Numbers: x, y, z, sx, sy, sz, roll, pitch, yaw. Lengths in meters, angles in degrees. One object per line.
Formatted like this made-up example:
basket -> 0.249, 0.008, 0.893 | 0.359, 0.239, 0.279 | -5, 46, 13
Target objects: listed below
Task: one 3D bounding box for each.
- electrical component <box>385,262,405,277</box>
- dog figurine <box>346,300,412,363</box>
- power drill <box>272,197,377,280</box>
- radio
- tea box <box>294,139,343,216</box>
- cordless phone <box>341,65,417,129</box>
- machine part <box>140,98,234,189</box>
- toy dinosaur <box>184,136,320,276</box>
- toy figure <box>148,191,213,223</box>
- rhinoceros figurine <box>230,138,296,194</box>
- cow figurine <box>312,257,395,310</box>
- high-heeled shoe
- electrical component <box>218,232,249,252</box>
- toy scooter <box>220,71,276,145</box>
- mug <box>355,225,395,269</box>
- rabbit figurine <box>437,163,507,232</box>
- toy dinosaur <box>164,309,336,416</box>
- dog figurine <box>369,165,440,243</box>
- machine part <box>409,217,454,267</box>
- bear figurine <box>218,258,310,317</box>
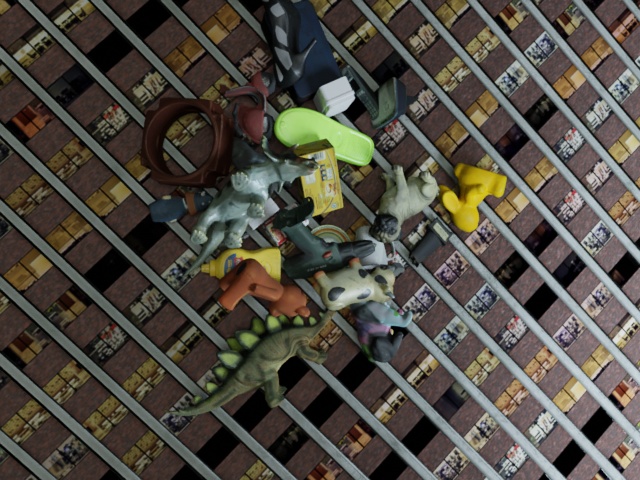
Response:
electrical component -> 0.184, 0.085, 1.391 | 0.063, 0.094, 0.021 | -46, 64, 22
dog figurine -> 0.105, 0.189, 1.356 | 0.219, 0.108, 0.191 | 25, 88, -5
power drill -> -0.003, -0.004, 1.286 | 0.232, 0.086, 0.207 | -23, 133, 12
radio -> -0.046, -0.473, 1.352 | 0.131, 0.073, 0.229 | -24, 95, -10
tea box -> -0.006, -0.151, 1.319 | 0.098, 0.068, 0.169 | -15, 124, -11
cordless phone -> 0.138, -0.378, 1.345 | 0.089, 0.146, 0.184 | -45, 99, -17
machine part -> -0.311, -0.226, 1.258 | 0.201, 0.087, 0.201 | 6, 89, 13
toy dinosaur -> -0.186, -0.088, 1.231 | 0.131, 0.192, 0.405 | 44, 119, -15
toy figure -> -0.334, -0.084, 1.300 | 0.154, 0.064, 0.058 | -15, 55, -15
rhinoceros figurine -> -0.152, -0.179, 1.332 | 0.190, 0.073, 0.112 | 31, 78, -8
cow figurine -> 0.092, 0.112, 1.276 | 0.195, 0.085, 0.127 | -17, 64, -21
high-heeled shoe -> -0.107, -0.488, 1.286 | 0.145, 0.086, 0.249 | -43, 75, 26
electrical component -> -0.237, -0.020, 1.326 | 0.102, 0.045, 0.078 | -29, 123, -7
toy scooter -> -0.180, -0.328, 1.323 | 0.135, 0.075, 0.183 | 2, 86, -11
mug -> 0.137, 0.016, 1.375 | 0.110, 0.081, 0.107 | -8, 81, -6
rabbit figurine -> 0.391, -0.107, 1.410 | 0.162, 0.122, 0.173 | 11, 106, -8
toy dinosaur -> -0.147, 0.302, 1.311 | 0.471, 0.105, 0.198 | -39, 89, -18
dog figurine -> 0.218, -0.072, 1.354 | 0.172, 0.121, 0.190 | 10, 78, -4
machine part -> 0.289, 0.010, 1.425 | 0.084, 0.039, 0.139 | 44, 80, -16
bear figurine -> -0.127, 0.132, 1.266 | 0.132, 0.120, 0.195 | -44, 117, 11
